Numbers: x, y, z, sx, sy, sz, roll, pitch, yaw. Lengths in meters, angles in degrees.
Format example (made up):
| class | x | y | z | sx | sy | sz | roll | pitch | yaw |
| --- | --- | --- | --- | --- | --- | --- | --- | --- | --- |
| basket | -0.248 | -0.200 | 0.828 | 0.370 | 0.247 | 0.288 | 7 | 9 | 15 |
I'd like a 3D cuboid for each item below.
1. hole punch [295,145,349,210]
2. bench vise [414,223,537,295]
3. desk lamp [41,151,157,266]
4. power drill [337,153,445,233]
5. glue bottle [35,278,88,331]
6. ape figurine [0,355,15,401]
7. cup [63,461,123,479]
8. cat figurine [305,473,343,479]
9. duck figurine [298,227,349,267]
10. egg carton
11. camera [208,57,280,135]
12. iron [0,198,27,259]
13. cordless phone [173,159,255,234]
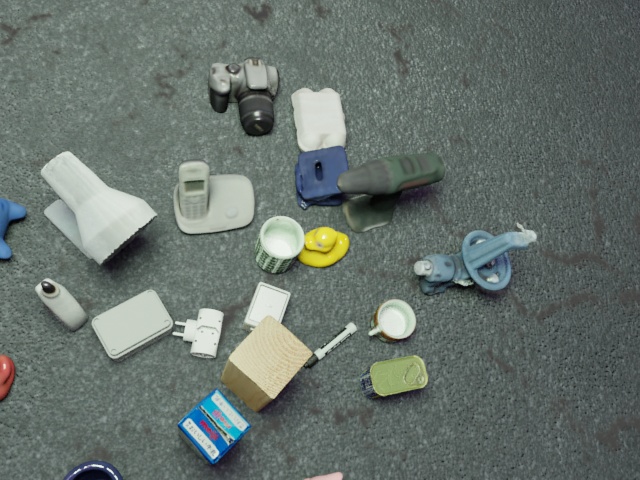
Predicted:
| class | x | y | z | sx | sy | sz | roll | pitch | yaw |
| --- | --- | --- | --- | --- | --- | --- | --- | --- | --- |
| hole punch | 0.002 | -0.125 | 1.129 | 0.101 | 0.091 | 0.108 | -1 | 69 | -14 |
| bench vise | 0.290 | 0.046 | 1.062 | 0.208 | 0.219 | 0.121 | -23 | 76 | -21 |
| desk lamp | -0.369 | -0.043 | 0.937 | 0.203 | 0.213 | 0.118 | 41 | 66 | 5 |
| power drill | 0.114 | -0.092 | 1.079 | 0.230 | 0.208 | 0.075 | -19 | 74 | -20 |
| glue bottle | -0.412 | 0.092 | 0.896 | 0.078 | 0.173 | 0.037 | 39 | 65 | 4 |
| ape figurine | -0.511 | 0.209 | 0.870 | 0.078 | 0.092 | 0.076 | -10 | 72 | -17 |
| cup | -0.320 | 0.380 | 0.848 | 0.118 | 0.095 | 0.092 | 20 | 66 | -5 |
| cat figurine | -0.021 | 0.413 | 0.897 | 0.128 | 0.117 | 0.067 | -17 | 74 | -19 |
| duck figurine | 0.010 | 0.004 | 1.083 | 0.105 | 0.086 | 0.077 | -9 | 71 | -17 |
| egg carton | -0.002 | -0.246 | 1.187 | 0.107 | 0.069 | 0.150 | -4 | 70 | -15 |
| camera | -0.147 | -0.289 | 1.151 | 0.143 | 0.100 | 0.137 | -5 | 70 | -15 |
| iron | -0.627 | -0.049 | 0.916 | 0.258 | 0.141 | 0.118 | 11 | 67 | -10 |
| cordless phone | -0.186 | -0.087 | 1.016 | 0.148 | 0.185 | 0.094 | -11 | 72 | -17 |
